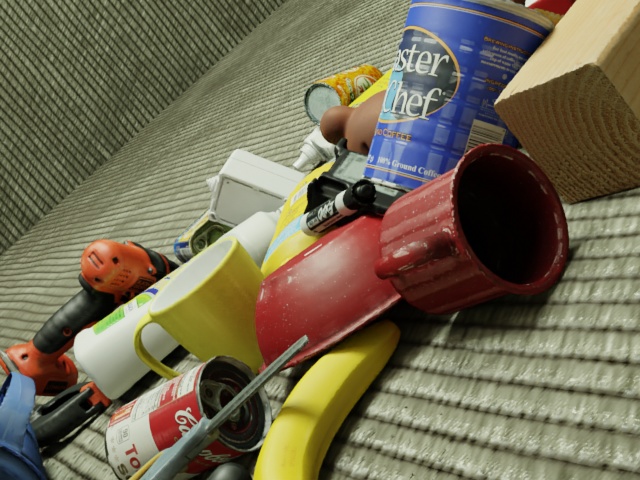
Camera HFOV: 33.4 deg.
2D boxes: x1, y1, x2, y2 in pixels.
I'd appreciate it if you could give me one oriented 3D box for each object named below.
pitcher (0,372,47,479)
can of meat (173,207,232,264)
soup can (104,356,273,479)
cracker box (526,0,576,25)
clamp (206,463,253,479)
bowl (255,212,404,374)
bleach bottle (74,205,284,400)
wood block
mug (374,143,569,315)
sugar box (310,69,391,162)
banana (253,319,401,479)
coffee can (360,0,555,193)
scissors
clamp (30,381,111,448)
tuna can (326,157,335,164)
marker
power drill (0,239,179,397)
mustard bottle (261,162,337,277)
[{"bbox_3d":[-0.284,0.194,0.885,0.149,0.145,0.243,-23,9,-13],"label":"pitcher"},{"bbox_3d":[-0.106,-0.008,1.164,0.102,0.057,0.084,-44,14,-18],"label":"can of meat"},{"bbox_3d":[-0.092,0.130,0.739,0.102,0.068,0.068,-30,18,32],"label":"soup can"},{"bbox_3d":[0.206,-0.211,0.988,0.214,0.072,0.164,-30,20,28],"label":"cracker box"},{"bbox_3d":[-0.127,0.220,0.619,0.209,0.036,0.165,-52,7,-23],"label":"clamp"},{"bbox_3d":[0.011,0.028,0.744,0.162,0.055,0.162,-34,3,2],"label":"bowl"},{"bbox_3d":[-0.119,0.049,1.032,0.251,0.068,0.103,-38,12,-4],"label":"bleach bottle"},{"bbox_3d":[0.217,-0.129,0.707,0.205,0.090,0.091,-50,18,-30],"label":"wood block"},{"bbox_3d":[0.081,0.002,0.643,0.117,0.093,0.082,-22,-4,-38],"label":"mug"},{"bbox_3d":[0.073,-0.147,1.156,0.176,0.048,0.093,-39,16,-2],"label":"sugar box"},{"bbox_3d":[0.001,0.116,0.634,0.070,0.037,0.197,-9,29,20],"label":"banana"},{"bbox_3d":[0.096,-0.096,0.752,0.103,0.102,0.140,-152,77,-73],"label":"coffee can"},{"bbox_3d":[-0.084,0.133,0.643,0.202,0.016,0.096,-42,7,35],"label":"scissors"},{"bbox_3d":[-0.282,0.191,1.051,0.172,0.039,0.120,-30,20,30],"label":"clamp"},{"bbox_3d":[0.024,-0.057,1.046,0.086,0.033,0.086,-36,16,12],"label":"tuna can"},{"bbox_3d":[0.012,-0.022,0.772,0.020,0.020,0.121,-46,6,-21],"label":"marker"},{"bbox_3d":[-0.235,0.082,1.126,0.188,0.057,0.184,-48,-21,5],"label":"power drill"},{"bbox_3d":[-0.006,0.001,0.907,0.096,0.058,0.191,-37,16,23],"label":"mustard bottle"}]
